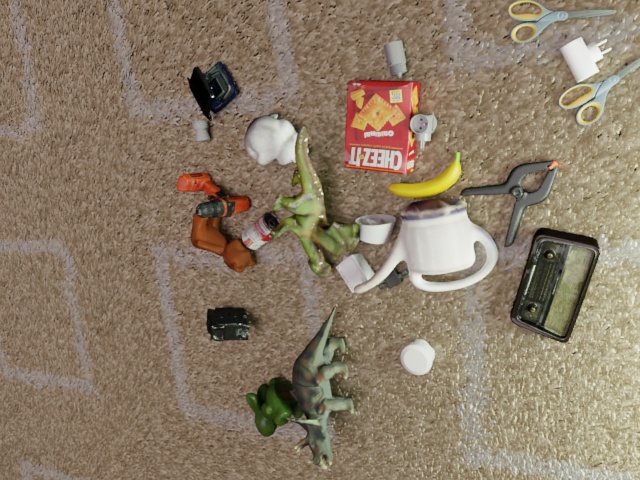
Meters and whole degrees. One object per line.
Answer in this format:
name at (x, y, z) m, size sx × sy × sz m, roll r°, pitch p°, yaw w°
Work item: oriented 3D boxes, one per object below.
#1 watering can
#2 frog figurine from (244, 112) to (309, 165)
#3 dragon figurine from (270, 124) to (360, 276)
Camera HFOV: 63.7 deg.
watering can at (0.236, 0.019, 1.216) m, size 0.347 × 0.105 × 0.223 m, roll -8°, pitch 99°, yaw 11°
frog figurine at (-0.116, -0.249, 1.350) m, size 0.137 × 0.122 × 0.161 m, roll -47°, pitch 67°, yaw 7°
dragon figurine at (0.004, -0.065, 1.297) m, size 0.244 × 0.124 × 0.400 m, roll 31°, pitch 133°, yaw 20°
